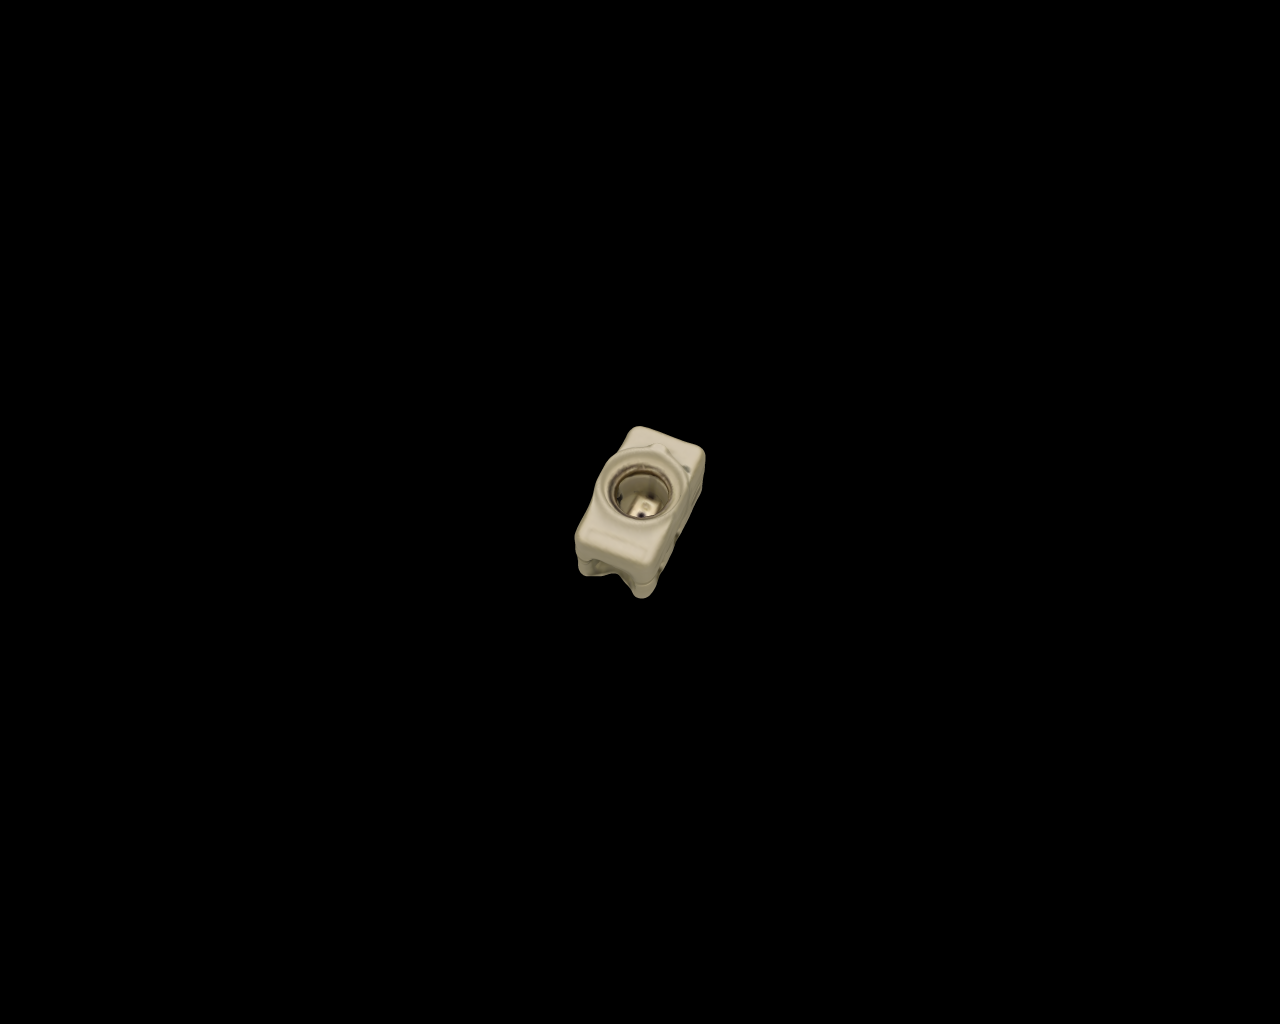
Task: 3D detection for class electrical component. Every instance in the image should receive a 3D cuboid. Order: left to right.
[{"bbox_3d":[0.001,-0.003,0.650,0.050,0.090,0.055,21,-28,12],"label":"electrical component"}]
